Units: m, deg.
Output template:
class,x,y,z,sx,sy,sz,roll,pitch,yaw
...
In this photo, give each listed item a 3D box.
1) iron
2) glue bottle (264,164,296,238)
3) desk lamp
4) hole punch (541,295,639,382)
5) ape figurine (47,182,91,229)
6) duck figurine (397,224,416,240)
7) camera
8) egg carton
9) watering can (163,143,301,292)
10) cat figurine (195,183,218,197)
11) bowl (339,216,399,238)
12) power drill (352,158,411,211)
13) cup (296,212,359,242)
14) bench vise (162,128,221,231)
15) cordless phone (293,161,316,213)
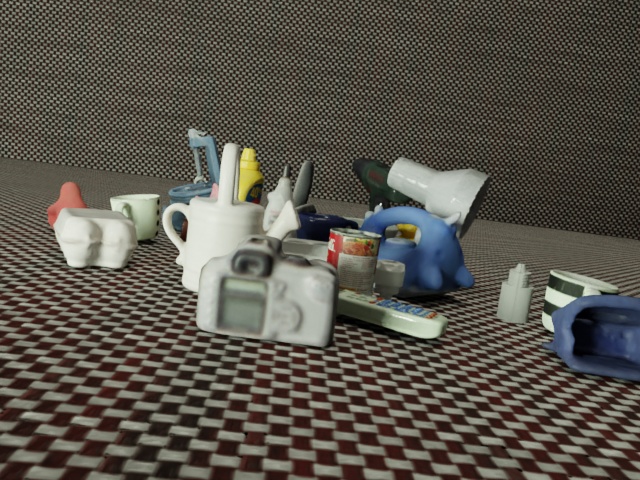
class,x,y,z,sx,sy,sz,roll,pitch,yaw
iron,0.125,0.007,0.932,0.119,0.141,0.257,1,10,-40
glue bottle,-0.077,-0.065,1.141,0.078,0.173,0.037,9,8,11
desk lamp,0.187,-0.035,1.025,0.202,0.213,0.118,11,8,23
hole punch,0.316,0.098,0.634,0.108,0.091,0.101,8,8,4
ape figurine,-0.445,-0.058,1.024,0.078,0.092,0.076,6,8,-12
duck figurine,0.219,-0.009,1.348,0.104,0.086,0.078,15,11,43
camera,-0.050,0.045,0.630,0.143,0.101,0.137,8,8,1
egg carton,-0.327,-0.005,0.836,0.107,0.069,0.149,3,9,-31
watering can,-0.116,-0.030,0.763,0.173,0.194,0.100,4,8,-24
cat figurine,-0.213,-0.056,1.144,0.127,0.118,0.067,14,10,40
bowl,0.079,-0.004,1.210,0.167,0.075,0.167,8,8,-1
power drill,0.127,-0.082,1.335,0.076,0.208,0.228,3,9,-28
cup,0.009,0.004,1.013,0.118,0.095,0.091,4,8,-23
bench vise,-0.239,-0.128,1.267,0.121,0.220,0.208,15,10,42
cordless phone,-0.056,-0.095,1.334,0.094,0.185,0.148,9,8,8
